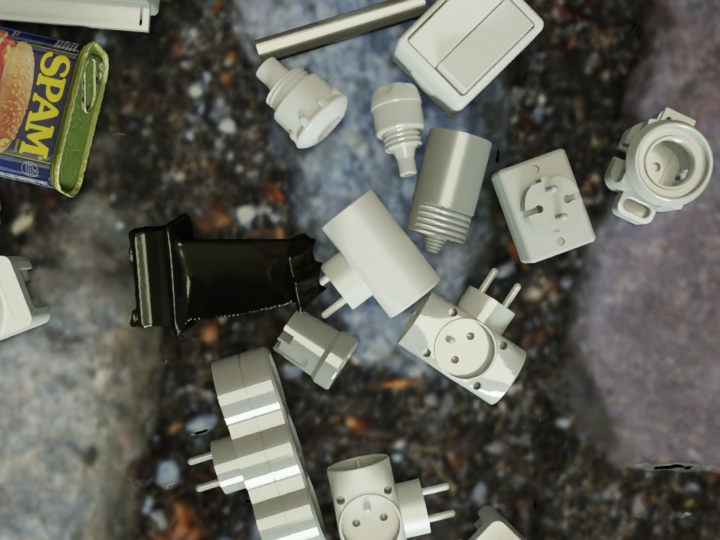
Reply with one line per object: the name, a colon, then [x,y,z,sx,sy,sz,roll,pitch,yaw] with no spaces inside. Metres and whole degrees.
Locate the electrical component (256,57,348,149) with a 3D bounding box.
electrical component: [-0.043,-0.116,0.725,0.062,0.048,0.048,44,89,5]

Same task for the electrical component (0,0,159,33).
electrical component: [-0.195,-0.198,0.710,0.121,0.063,0.078,4,90,-2]

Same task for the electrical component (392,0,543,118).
electrical component: [0.076,-0.158,0.718,0.096,0.061,0.061,-45,91,-1]

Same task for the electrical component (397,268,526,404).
electrical component: [0.079,0.037,0.728,0.077,0.044,0.079,33,89,-2]

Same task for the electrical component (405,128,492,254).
electrical component: [0.058,-0.051,0.727,0.043,0.043,0.081,14,90,-2]

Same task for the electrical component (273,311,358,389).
electrical component: [-0.030,0.052,0.728,0.046,0.040,0.040,32,90,4]

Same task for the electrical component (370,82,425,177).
electrical component: [0.028,-0.094,0.727,0.035,0.035,0.061,-10,81,-1]

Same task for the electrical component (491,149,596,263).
electrical component: [0.124,-0.043,0.712,0.047,0.077,0.065,-20,91,-1]

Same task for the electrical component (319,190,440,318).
electrical component: [0.000,0.000,0.726,0.079,0.043,0.077,-38,91,-1]

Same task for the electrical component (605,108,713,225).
electrical component: [0.203,-0.070,0.724,0.058,0.057,0.078,25,90,-2]

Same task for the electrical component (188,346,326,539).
electrical component: [-0.077,0.127,0.720,0.074,0.052,0.138,-17,91,-1]

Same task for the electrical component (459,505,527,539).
electrical component: [0.105,0.211,0.724,0.089,0.056,0.050,44,89,-1]

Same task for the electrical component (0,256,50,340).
electrical component: [-0.262,0.028,0.713,0.089,0.056,0.050,-21,91,-1]

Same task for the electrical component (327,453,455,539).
electrical component: [0.024,0.164,0.727,0.079,0.044,0.077,-12,91,-1]
